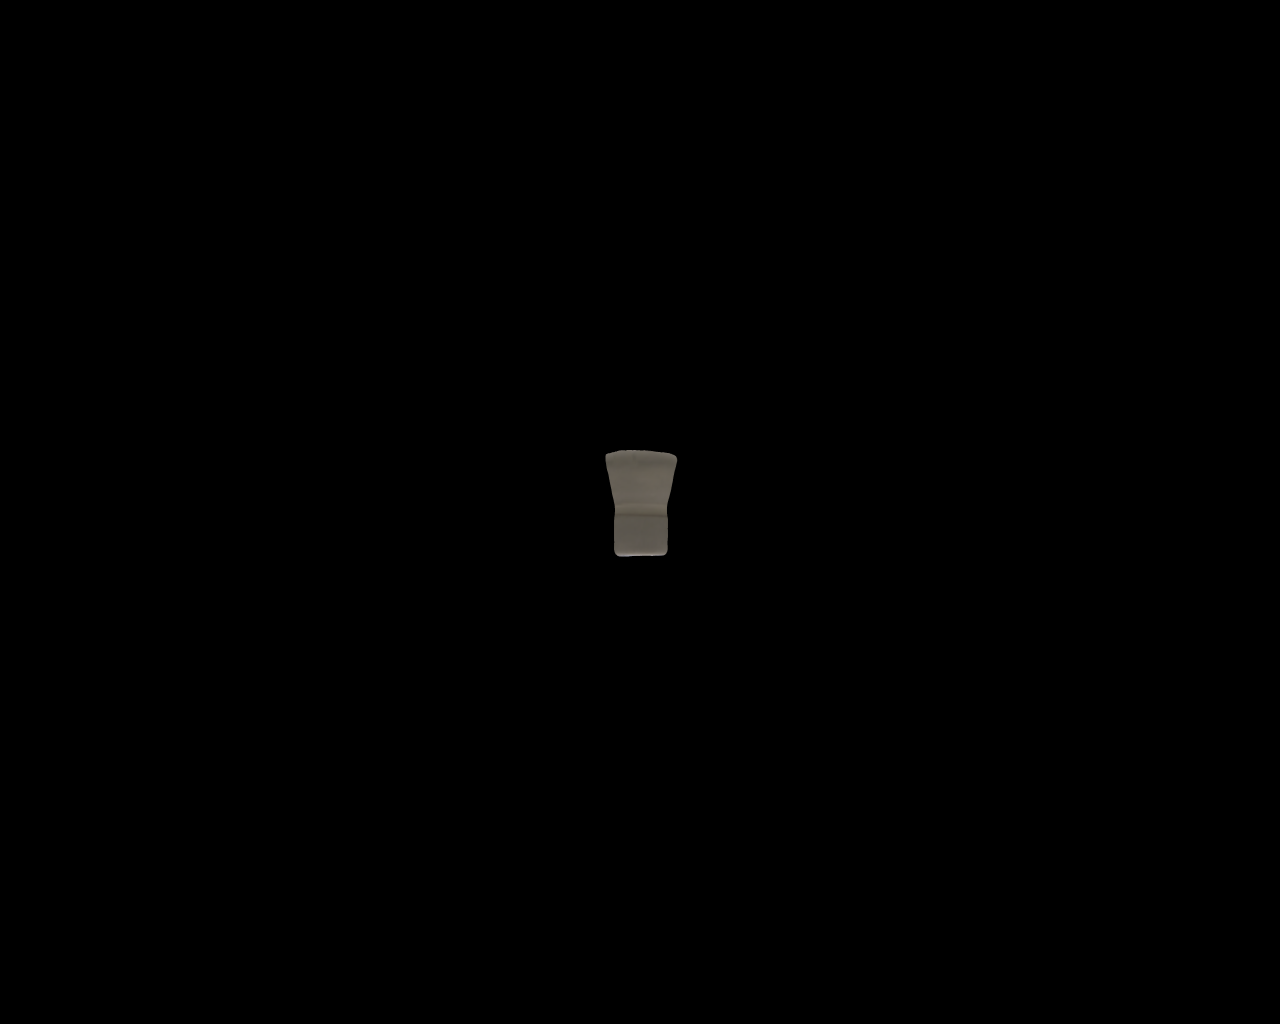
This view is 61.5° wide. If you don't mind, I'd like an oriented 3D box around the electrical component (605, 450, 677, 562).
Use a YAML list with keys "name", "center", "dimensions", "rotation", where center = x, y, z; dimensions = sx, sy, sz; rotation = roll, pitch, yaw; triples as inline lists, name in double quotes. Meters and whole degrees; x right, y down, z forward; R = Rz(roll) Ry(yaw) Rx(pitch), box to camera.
- name: "electrical component"
  center: [0.001, -0.003, 0.650]
  dimensions: [0.044, 0.065, 0.044]
  rotation: [0, -4, 0]
